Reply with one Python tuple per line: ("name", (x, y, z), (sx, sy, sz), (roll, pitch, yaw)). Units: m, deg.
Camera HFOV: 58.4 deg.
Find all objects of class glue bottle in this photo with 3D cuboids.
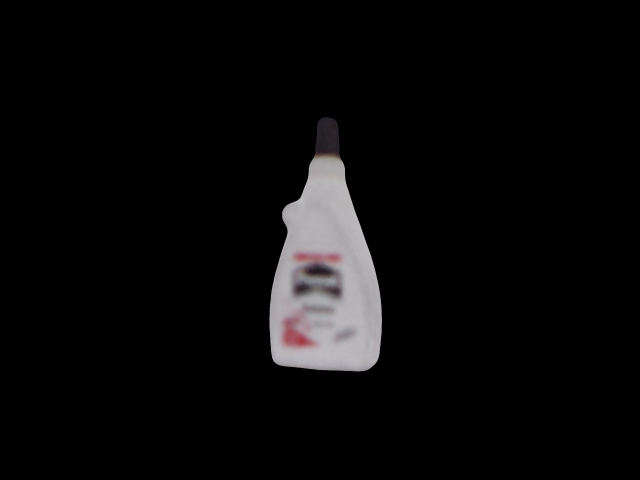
("glue bottle", (0.004, 0.001, 0.400), (0.078, 0.173, 0.037), (0, 0, 16))
